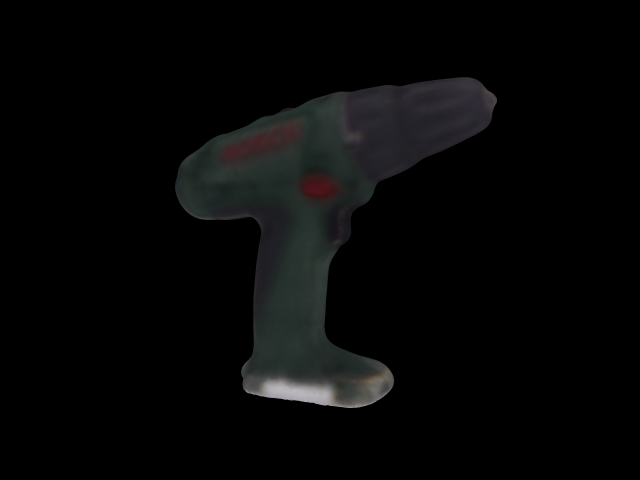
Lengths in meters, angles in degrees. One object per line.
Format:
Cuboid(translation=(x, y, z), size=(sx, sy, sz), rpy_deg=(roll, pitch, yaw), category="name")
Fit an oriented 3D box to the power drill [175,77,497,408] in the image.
Cuboid(translation=(0.004, 0.001, 0.400), size=(0.229, 0.208, 0.076), rpy_deg=(1, 4, 24), category="power drill")
